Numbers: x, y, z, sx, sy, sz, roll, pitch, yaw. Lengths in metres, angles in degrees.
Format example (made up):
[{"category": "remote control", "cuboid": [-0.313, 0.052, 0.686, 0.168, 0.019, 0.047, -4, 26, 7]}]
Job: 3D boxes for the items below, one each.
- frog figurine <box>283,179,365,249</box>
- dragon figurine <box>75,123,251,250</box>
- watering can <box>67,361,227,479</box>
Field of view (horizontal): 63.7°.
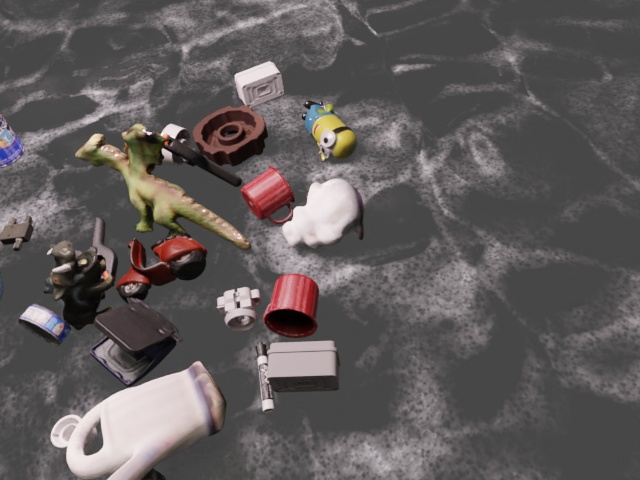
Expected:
[{"category": "frog figurine", "cuboid": [0.003, -0.051, 1.020, 0.160, 0.120, 0.139, -9, 69, -14]}, {"category": "dragon figurine", "cuboid": [-0.325, -0.120, 1.043, 0.412, 0.237, 0.125, 16, 51, 22]}, {"category": "watering can", "cuboid": [-0.237, 0.274, 0.722, 0.226, 0.103, 0.348, -19, 13, -20]}]
